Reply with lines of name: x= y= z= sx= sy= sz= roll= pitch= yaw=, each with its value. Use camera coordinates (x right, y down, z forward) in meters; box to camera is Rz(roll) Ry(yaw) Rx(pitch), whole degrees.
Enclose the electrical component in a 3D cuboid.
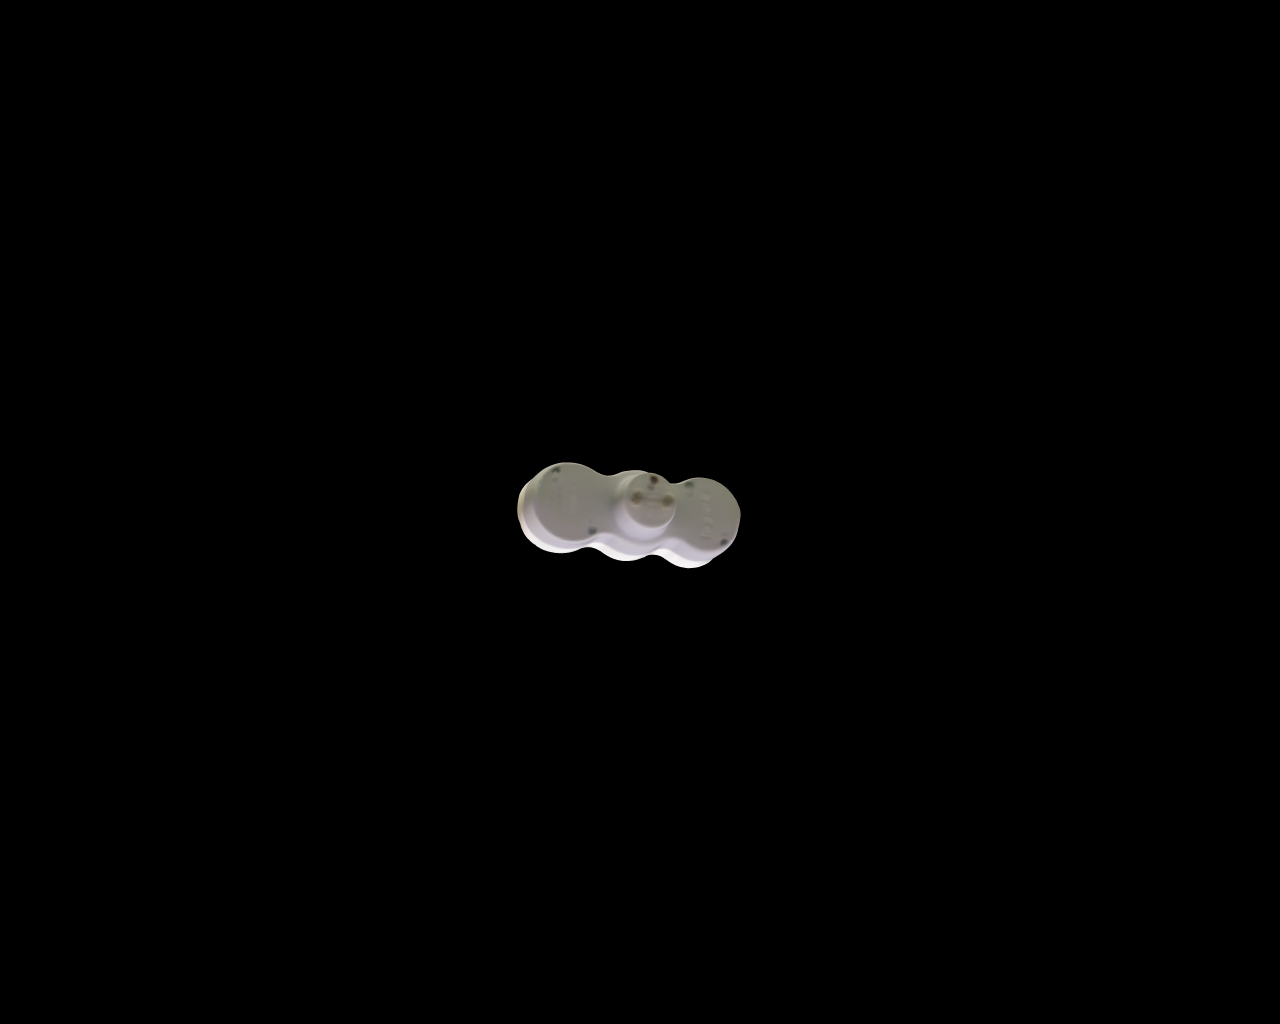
electrical component: x=0.001 y=-0.003 z=0.650 sx=0.138 sy=0.052 sz=0.073 roll=7 pitch=-19 yaw=-20
